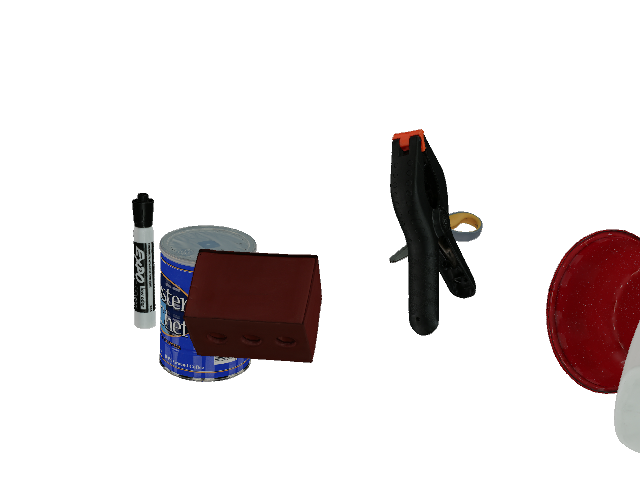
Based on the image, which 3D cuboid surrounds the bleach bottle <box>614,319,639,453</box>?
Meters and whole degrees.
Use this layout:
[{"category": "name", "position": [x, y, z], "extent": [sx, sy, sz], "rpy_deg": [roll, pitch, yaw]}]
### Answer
[{"category": "bleach bottle", "position": [0.271, 0.068, 0.730], "extent": [0.103, 0.068, 0.250], "rpy_deg": [12, 23, 22]}]

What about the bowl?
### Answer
[{"category": "bowl", "position": [0.296, 0.070, 1.021], "extent": [0.161, 0.162, 0.055], "rpy_deg": [0, 1, -27]}]

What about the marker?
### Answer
[{"category": "marker", "position": [-0.155, 0.018, 0.937], "extent": [0.020, 0.121, 0.020], "rpy_deg": [1, 16, -1]}]

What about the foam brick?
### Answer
[{"category": "foam brick", "position": [-0.041, 0.042, 0.677], "extent": [0.078, 0.051, 0.053], "rpy_deg": [2, -35, 8]}]

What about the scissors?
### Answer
[{"category": "scissors", "position": [0.112, -0.016, 1.230], "extent": [0.096, 0.016, 0.201], "rpy_deg": [37, 32, 32]}]

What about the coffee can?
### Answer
[{"category": "coffee can", "position": [-0.123, 0.067, 1.155], "extent": [0.103, 0.140, 0.103], "rpy_deg": [3, 22, -1]}]

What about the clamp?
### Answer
[{"category": "clamp", "position": [0.089, -0.006, 0.914], "extent": [0.039, 0.171, 0.120], "rpy_deg": [-13, 17, 24]}]
